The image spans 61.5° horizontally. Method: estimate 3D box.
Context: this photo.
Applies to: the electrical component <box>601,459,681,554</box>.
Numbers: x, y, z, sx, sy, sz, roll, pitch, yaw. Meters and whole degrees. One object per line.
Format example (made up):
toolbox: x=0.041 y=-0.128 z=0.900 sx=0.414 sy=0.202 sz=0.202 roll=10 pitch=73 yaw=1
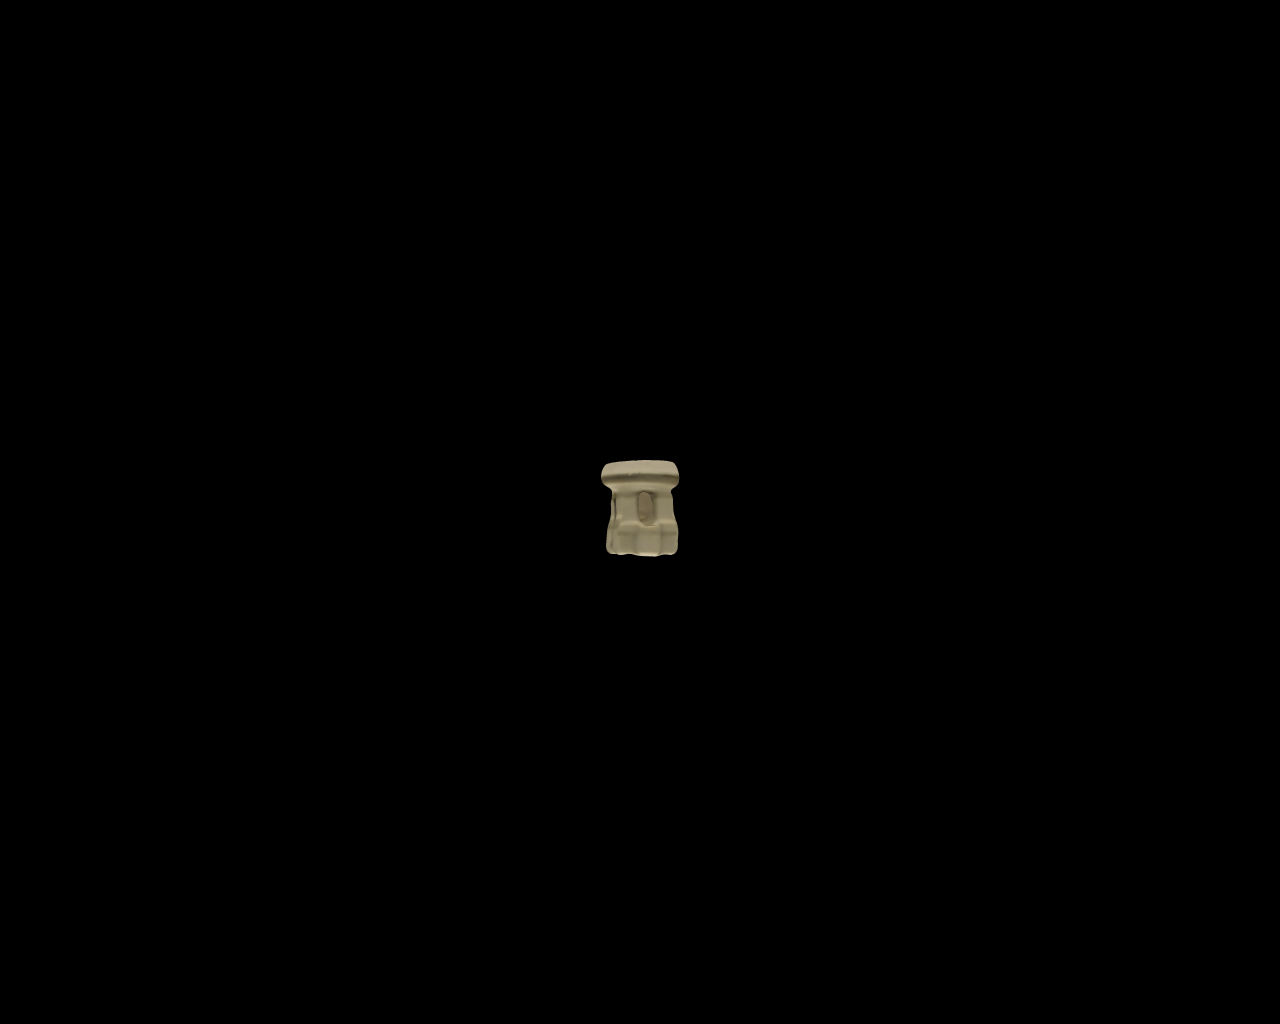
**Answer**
electrical component: x=0.001 y=-0.003 z=0.650 sx=0.048 sy=0.055 sz=0.066 roll=0 pitch=-2 yaw=-11
